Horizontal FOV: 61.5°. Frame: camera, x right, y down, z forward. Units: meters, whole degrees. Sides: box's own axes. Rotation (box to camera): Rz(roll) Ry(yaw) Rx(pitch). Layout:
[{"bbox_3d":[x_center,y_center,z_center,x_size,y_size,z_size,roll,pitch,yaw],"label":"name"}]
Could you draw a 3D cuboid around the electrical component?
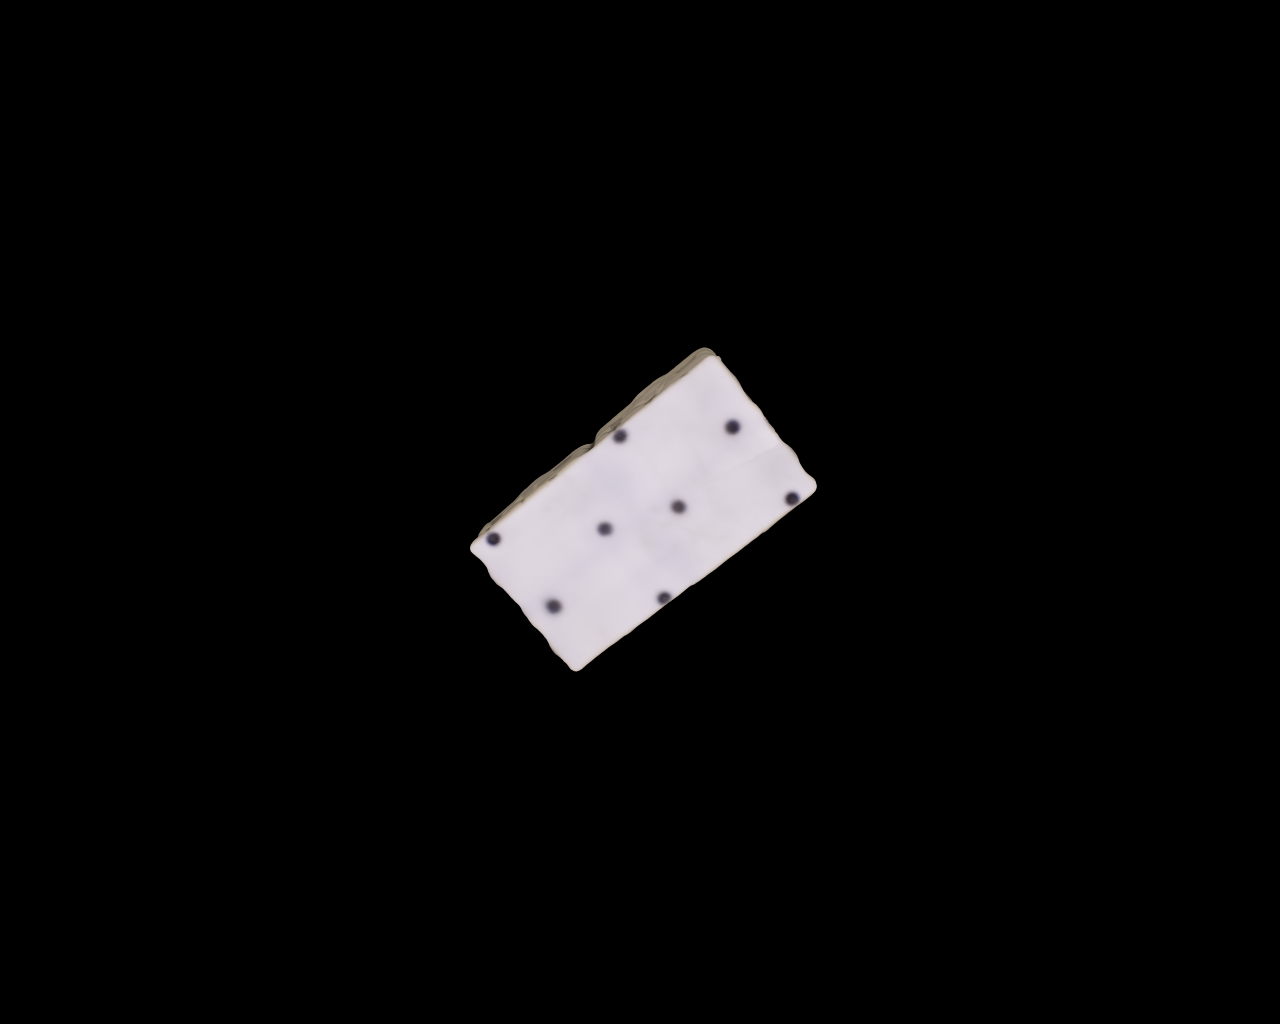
[{"bbox_3d":[0.001,-0.003,0.650,0.186,0.105,0.060,-38,9,7],"label":"electrical component"}]
